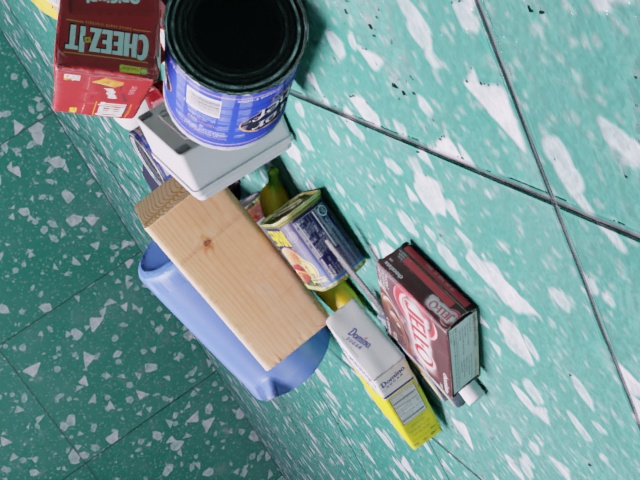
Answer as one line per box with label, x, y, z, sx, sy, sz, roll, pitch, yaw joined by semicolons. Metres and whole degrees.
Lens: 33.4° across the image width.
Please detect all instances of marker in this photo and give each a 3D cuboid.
marker;0.104;0.095;0.958;0.121;0.020;0.020;52;167;16

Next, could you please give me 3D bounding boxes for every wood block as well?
wood block;-0.090;0.024;1.115;0.206;0.091;0.090;53;178;-24

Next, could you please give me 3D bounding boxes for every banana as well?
banana;-0.013;0.014;1.138;0.198;0.037;0.070;57;171;-5

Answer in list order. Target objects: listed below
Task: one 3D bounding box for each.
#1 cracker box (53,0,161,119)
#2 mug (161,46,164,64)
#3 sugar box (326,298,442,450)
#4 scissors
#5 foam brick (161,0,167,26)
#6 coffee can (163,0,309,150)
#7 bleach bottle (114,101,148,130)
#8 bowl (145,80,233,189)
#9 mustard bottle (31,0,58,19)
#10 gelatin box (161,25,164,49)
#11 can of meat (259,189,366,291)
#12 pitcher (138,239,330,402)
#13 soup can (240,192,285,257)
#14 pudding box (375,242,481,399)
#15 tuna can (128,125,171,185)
cracker box;-0.142;-0.203;0.742;0.164;0.072;0.214;171;104;-76
mug;-0.206;-0.215;1.166;0.117;0.081;0.093;42;162;46
sugar box;0.067;0.141;1.101;0.093;0.048;0.176;49;175;38
scissors;0.075;0.085;0.983;0.201;0.016;0.096;53;174;-27
foam brick;-0.096;-0.180;0.918;0.078;0.051;0.053;53;167;11
coffee can;-0.068;-0.136;0.809;0.103;0.102;0.140;54;167;4
bleach bottle;-0.248;-0.228;1.339;0.102;0.068;0.251;53;165;8
bowl;-0.133;-0.122;1.193;0.162;0.055;0.162;52;167;16
mustard bottle;-0.264;-0.309;1.134;0.096;0.058;0.192;30;151;-2
gelatin box;-0.130;-0.188;1.075;0.089;0.030;0.073;34;154;58
can of meat;-0.007;0.001;1.043;0.084;0.057;0.102;54;169;-8
pitcher;-0.108;0.075;1.342;0.242;0.145;0.149;47;169;-28
soup can;-0.073;0.003;1.265;0.102;0.068;0.069;56;168;-8
pudding box;0.091;0.067;0.886;0.090;0.039;0.113;47;165;34
tuna can;-0.187;-0.098;1.244;0.086;0.033;0.086;52;167;17
